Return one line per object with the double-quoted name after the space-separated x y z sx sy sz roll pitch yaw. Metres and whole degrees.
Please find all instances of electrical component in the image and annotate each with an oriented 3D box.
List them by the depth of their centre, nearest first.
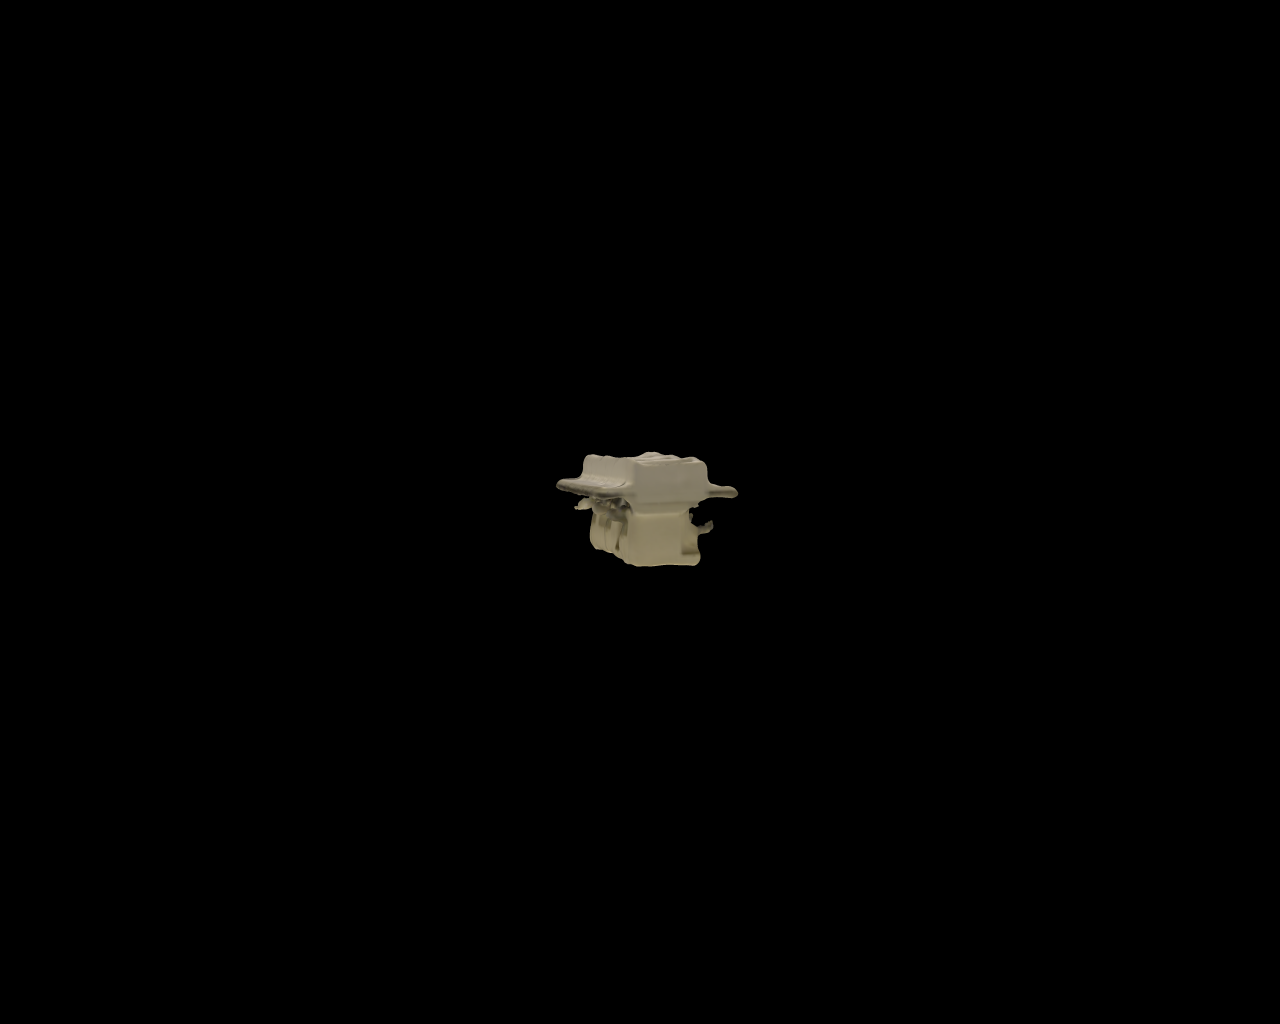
0.001 -0.003 0.650 0.079 0.063 0.121 -1 5 -15 "electrical component"
